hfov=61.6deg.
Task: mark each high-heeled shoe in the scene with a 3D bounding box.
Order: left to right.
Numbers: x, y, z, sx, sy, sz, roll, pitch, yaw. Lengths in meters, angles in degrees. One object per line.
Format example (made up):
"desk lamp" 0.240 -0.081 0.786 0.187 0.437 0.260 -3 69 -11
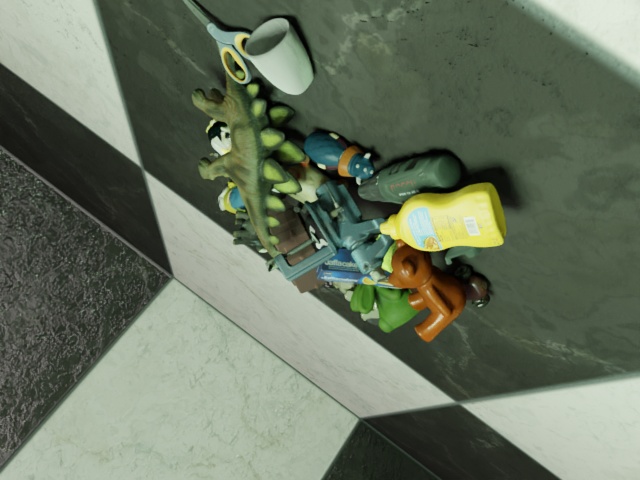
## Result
"high-heeled shoe" -0.003 -0.004 1.253 0.145 0.086 0.249 29 165 -15

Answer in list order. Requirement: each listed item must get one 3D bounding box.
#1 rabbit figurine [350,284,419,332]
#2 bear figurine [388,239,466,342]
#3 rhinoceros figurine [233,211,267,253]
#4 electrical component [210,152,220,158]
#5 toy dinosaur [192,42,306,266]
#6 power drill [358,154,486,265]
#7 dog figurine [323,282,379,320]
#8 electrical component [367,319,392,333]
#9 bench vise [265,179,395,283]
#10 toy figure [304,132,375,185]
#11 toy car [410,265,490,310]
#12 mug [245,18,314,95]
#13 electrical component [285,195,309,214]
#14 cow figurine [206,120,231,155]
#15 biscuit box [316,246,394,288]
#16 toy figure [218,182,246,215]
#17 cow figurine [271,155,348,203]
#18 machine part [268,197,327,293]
"rabbit figurine" 0.144 0.120 1.270 0.170 0.159 0.121 55 167 -1
"bear figurine" 0.183 0.087 1.012 0.195 0.120 0.132 32 122 -31
"rhinoceros figurine" -0.171 -0.020 1.406 0.112 0.073 0.190 3 165 -1
"electrical component" -0.237 -0.193 1.341 0.078 0.045 0.102 42 158 -5
"toy dinosaur" -0.133 -0.152 1.052 0.199 0.105 0.470 7 119 27
"power drill" 0.189 -0.055 0.939 0.207 0.086 0.232 49 153 -8
"dog figurine" 0.101 0.124 1.405 0.172 0.121 0.191 50 169 -20
"electrical component" 0.156 0.190 1.452 0.119 0.075 0.047 22 152 26
"bench vise" 0.015 0.012 1.021 0.223 0.241 0.129 60 -179 4
"toy figure" 0.041 -0.152 0.983 0.155 0.058 0.064 30 134 27
"toy car" 0.270 0.101 1.136 0.089 0.053 0.202 50 151 -15
"mug" -0.067 -0.285 0.864 0.110 0.081 0.107 12 156 39
"electrical component" -0.047 -0.088 1.213 0.063 0.094 0.021 34 118 8
"cow figurine" -0.192 -0.235 1.172 0.098 0.068 0.167 50 155 -13
"biscuit box" 0.094 0.060 1.180 0.203 0.063 0.059 5 153 -9
"toy figure" -0.206 -0.104 1.423 0.089 0.082 0.180 43 154 -28
"cow figurine" -0.046 -0.123 1.145 0.195 0.085 0.127 32 156 2
"machine part" -0.062 0.012 1.299 0.201 0.087 0.201 64 180 41
